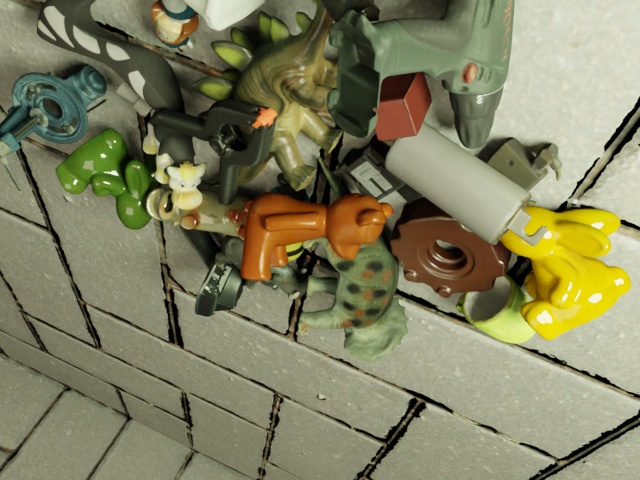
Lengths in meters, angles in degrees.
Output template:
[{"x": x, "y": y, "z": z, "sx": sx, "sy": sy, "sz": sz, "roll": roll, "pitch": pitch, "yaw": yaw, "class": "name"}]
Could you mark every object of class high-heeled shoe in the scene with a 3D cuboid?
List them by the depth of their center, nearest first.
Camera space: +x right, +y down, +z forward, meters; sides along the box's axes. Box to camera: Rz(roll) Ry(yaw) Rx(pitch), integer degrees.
[{"x": -0.308, "y": -0.247, "z": 0.784, "sx": 0.145, "sy": 0.086, "sz": 0.248, "roll": -24, "pitch": 103, "yaw": 25, "class": "high-heeled shoe"}]

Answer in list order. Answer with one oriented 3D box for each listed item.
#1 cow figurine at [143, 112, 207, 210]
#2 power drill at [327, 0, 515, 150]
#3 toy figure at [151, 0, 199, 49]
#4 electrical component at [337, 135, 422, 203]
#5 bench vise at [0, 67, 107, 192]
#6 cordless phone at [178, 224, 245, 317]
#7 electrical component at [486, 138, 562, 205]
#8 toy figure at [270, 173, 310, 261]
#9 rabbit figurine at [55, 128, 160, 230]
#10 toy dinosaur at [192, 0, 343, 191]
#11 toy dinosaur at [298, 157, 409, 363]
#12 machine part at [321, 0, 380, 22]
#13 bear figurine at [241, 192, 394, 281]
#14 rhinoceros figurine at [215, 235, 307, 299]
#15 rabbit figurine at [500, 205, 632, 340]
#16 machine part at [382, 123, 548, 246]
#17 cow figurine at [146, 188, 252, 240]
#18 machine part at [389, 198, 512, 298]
[{"x": -0.218, "y": -0.131, "z": 0.830, "sx": 0.167, "sy": 0.068, "sz": 0.098, "roll": 60, "pitch": 144, "yaw": 27, "class": "cow figurine"}, {"x": 0.112, "y": -0.167, "z": 0.544, "sx": 0.086, "sy": 0.207, "sz": 0.231, "roll": 52, "pitch": 153, "yaw": 43, "class": "power drill"}, {"x": -0.182, "y": -0.299, "z": 0.686, "sx": 0.064, "sy": 0.058, "sz": 0.154, "roll": 58, "pitch": 144, "yaw": 9, "class": "toy figure"}, {"x": 0.092, "y": -0.087, "z": 0.761, "sx": 0.119, "sy": 0.048, "sz": 0.075, "roll": 45, "pitch": 140, "yaw": -18, "class": "electrical component"}, {"x": -0.458, "y": -0.192, "z": 0.848, "sx": 0.224, "sy": 0.241, "sz": 0.128, "roll": -7, "pitch": 128, "yaw": 17, "class": "bench vise"}, {"x": -0.222, "y": 0.040, "z": 1.023, "sx": 0.089, "sy": 0.147, "sz": 0.184, "roll": -11, "pitch": 127, "yaw": 26, "class": "cordless phone"}, {"x": 0.250, "y": -0.083, "z": 0.671, "sx": 0.078, "sy": 0.045, "sz": 0.102, "roll": 50, "pitch": 145, "yaw": 20, "class": "electrical component"}, {"x": -0.057, "y": -0.029, "z": 0.895, "sx": 0.089, "sy": 0.082, "sz": 0.180, "roll": 29, "pitch": 140, "yaw": 4, "class": "toy figure"}, {"x": -0.349, "y": -0.106, "z": 0.965, "sx": 0.159, "sy": 0.121, "sz": 0.170, "roll": -29, "pitch": 101, "yaw": 25, "class": "rabbit figurine"}, {"x": -0.069, "y": -0.170, "z": 0.731, "sx": 0.198, "sy": 0.105, "sz": 0.471, "roll": 37, "pitch": 143, "yaw": 2, "class": "toy dinosaur"}, {"x": 0.067, "y": 0.060, "z": 0.896, "sx": 0.192, "sy": 0.131, "sz": 0.404, "roll": 7, "pitch": 131, "yaw": 3, "class": "toy dinosaur"}, {"x": 0.015, "y": -0.270, "z": 0.526, "sx": 0.084, "sy": 0.039, "sz": 0.138, "roll": -19, "pitch": 94, "yaw": 8, "class": "machine part"}, {"x": -0.001, "y": -0.006, "z": 0.751, "sx": 0.196, "sy": 0.120, "sz": 0.131, "roll": 7, "pitch": 105, "yaw": 10, "class": "bear figurine"}, {"x": -0.104, "y": 0.046, "z": 1.008, "sx": 0.190, "sy": 0.073, "sz": 0.112, "roll": 36, "pitch": 146, "yaw": -25, "class": "rhinoceros figurine"}, {"x": 0.306, "y": 0.024, "z": 0.701, "sx": 0.173, "sy": 0.122, "sz": 0.162, "roll": 50, "pitch": 138, "yaw": -1, "class": "rabbit figurine"}, {"x": 0.167, "y": -0.072, "z": 0.664, "sx": 0.243, "sy": 0.079, "sz": 0.079, "roll": 39, "pitch": 146, "yaw": 18, "class": "machine part"}, {"x": -0.204, "y": -0.054, "z": 0.934, "sx": 0.195, "sy": 0.085, "sz": 0.127, "roll": 9, "pitch": -175, "yaw": -6, "class": "cow figurine"}, {"x": 0.192, "y": 0.012, "z": 0.802, "sx": 0.180, "sy": 0.056, "sz": 0.179, "roll": 17, "pitch": 140, "yaw": 15, "class": "machine part"}]
